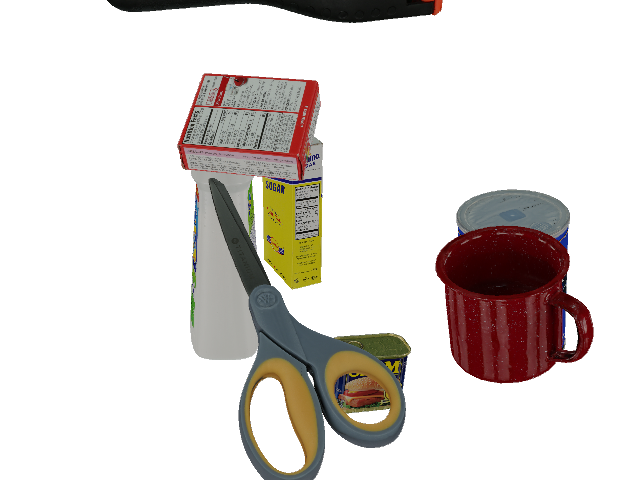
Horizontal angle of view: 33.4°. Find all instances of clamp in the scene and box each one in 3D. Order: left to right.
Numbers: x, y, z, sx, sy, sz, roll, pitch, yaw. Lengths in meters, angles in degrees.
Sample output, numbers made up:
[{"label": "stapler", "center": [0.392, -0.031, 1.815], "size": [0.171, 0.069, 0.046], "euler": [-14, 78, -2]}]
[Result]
[{"label": "clamp", "center": [-0.024, -0.138, 0.551], "size": [0.171, 0.039, 0.120], "euler": [12, 42, 15]}]

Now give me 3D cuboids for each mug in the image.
[{"label": "mug", "center": [0.141, 0.051, 0.760], "size": [0.117, 0.081, 0.093], "euler": [19, 41, 37]}]

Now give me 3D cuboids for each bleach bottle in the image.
[{"label": "bleach bottle", "center": [-0.086, -0.018, 0.951], "size": [0.068, 0.251, 0.102], "euler": [0, 34, -4]}]

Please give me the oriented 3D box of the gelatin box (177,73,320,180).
[{"label": "gelatin box", "center": [-0.049, -0.081, 0.757], "size": [0.089, 0.073, 0.030], "euler": [5, -37, 10]}]

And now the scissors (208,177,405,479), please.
[{"label": "scissors", "center": [-0.010, 0.041, 0.588], "size": [0.096, 0.202, 0.016], "euler": [-3, -36, -6]}]

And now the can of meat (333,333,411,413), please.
[{"label": "can of meat", "center": [0.060, 0.171, 1.375], "size": [0.102, 0.084, 0.057], "euler": [-2, 24, -18]}]

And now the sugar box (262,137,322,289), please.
[{"label": "sugar box", "center": [-0.034, -0.042, 1.242], "size": [0.048, 0.176, 0.093], "euler": [-13, 27, -22]}]

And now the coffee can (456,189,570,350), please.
[{"label": "coffee can", "center": [0.182, 0.036, 1.009], "size": [0.103, 0.140, 0.103], "euler": [-4, 28, 2]}]
